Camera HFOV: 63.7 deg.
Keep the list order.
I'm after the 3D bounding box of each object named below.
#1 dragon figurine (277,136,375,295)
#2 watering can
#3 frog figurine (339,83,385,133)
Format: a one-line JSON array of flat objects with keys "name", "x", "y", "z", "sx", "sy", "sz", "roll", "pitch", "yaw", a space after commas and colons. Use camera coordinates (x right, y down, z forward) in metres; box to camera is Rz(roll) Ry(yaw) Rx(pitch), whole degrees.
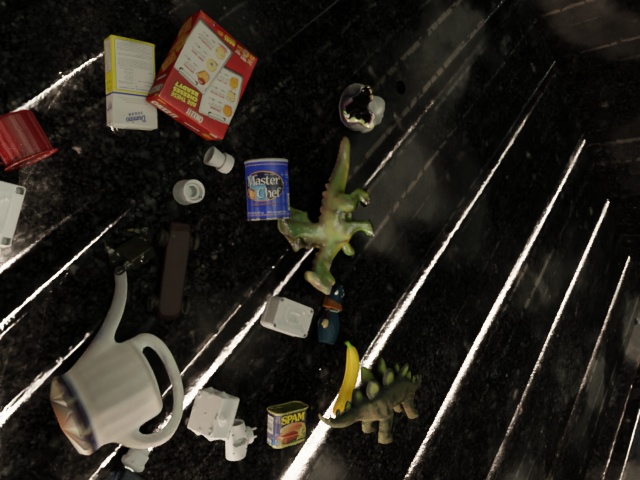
[{"name": "dragon figurine", "x": 0.004, "y": -0.067, "z": 1.330, "sx": 0.243, "sy": 0.121, "sz": 0.413, "roll": -5, "pitch": 83, "yaw": -32}, {"name": "watering can", "x": -0.395, "y": 0.242, "z": 0.972, "sx": 0.227, "sy": 0.103, "sz": 0.348, "roll": -24, "pitch": 90, "yaw": -38}, {"name": "frog figurine", "x": 0.119, "y": -0.373, "z": 1.452, "sx": 0.136, "sy": 0.122, "sz": 0.161, "roll": 64, "pitch": 17, "yaw": -9}]
